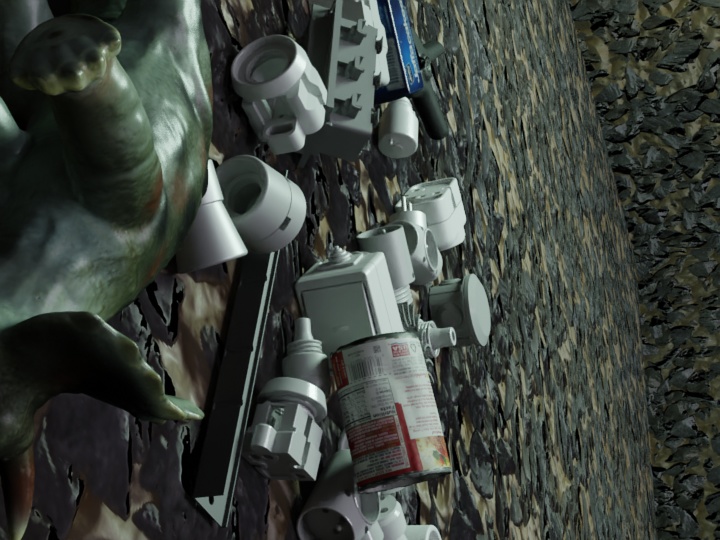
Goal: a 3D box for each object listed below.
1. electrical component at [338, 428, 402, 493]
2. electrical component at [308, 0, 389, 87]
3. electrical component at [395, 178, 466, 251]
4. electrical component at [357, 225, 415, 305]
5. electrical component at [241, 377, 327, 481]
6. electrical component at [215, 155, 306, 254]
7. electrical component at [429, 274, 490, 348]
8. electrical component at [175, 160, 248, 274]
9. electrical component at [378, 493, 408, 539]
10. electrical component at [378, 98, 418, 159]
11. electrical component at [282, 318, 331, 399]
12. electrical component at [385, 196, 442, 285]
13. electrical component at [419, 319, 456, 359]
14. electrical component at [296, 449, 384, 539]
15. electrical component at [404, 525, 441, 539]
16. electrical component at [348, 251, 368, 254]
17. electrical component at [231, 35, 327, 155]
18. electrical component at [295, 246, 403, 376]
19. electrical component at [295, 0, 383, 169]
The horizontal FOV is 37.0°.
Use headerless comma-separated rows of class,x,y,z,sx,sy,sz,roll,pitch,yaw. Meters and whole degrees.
electrical component,0.014,0.146,0.862,0.047,0.055,0.055,44,41,-54
electrical component,-0.008,-0.209,0.977,0.056,0.050,0.089,-6,86,-71
electrical component,0.077,-0.055,1.135,0.095,0.054,0.059,-52,129,-65
electrical component,0.027,0.003,0.983,0.043,0.043,0.081,-43,121,-67
electrical component,-0.049,0.106,0.718,0.066,0.048,0.055,57,38,-49
electrical component,-0.071,-0.045,0.716,0.047,0.055,0.055,38,45,-57
electrical component,0.112,0.047,1.188,0.080,0.051,0.080,-10,90,-71
electrical component,-0.098,-0.035,0.653,0.044,0.044,0.065,-27,102,-70
electrical component,0.017,0.211,0.851,0.045,0.045,0.055,-56,132,-63
electrical component,0.039,-0.150,1.098,0.040,0.040,0.078,56,31,-50
electrical component,-0.040,0.065,0.779,0.035,0.035,0.061,39,42,-62
electrical component,0.049,-0.033,1.060,0.077,0.044,0.079,38,45,-62
electrical component,0.058,0.067,1.011,0.043,0.062,0.043,-10,90,-71
electrical component,-0.007,0.184,0.788,0.079,0.044,0.077,65,22,-15
electrical component,0.041,0.241,0.901,0.055,0.047,0.055,-10,90,-71
electrical component,0.000,0.000,0.923,0.061,0.035,0.035,39,44,-58
electrical component,-0.060,-0.133,0.786,0.057,0.058,0.078,61,27,-49
electrical component,-0.009,0.030,0.839,0.061,0.062,0.096,-48,125,-66
electrical component,-0.020,-0.150,0.876,0.078,0.063,0.121,123,-24,-53
